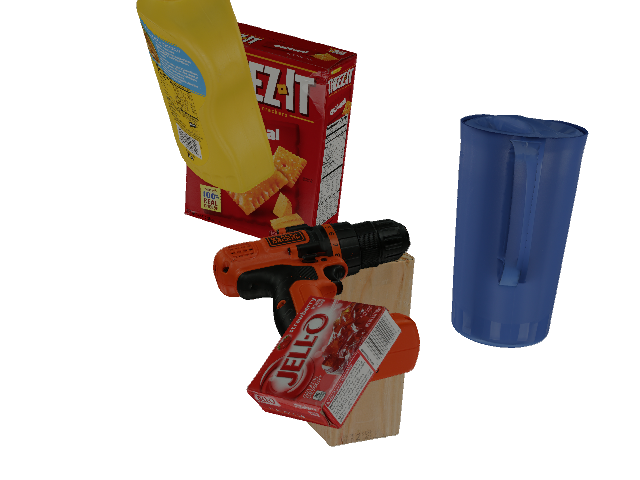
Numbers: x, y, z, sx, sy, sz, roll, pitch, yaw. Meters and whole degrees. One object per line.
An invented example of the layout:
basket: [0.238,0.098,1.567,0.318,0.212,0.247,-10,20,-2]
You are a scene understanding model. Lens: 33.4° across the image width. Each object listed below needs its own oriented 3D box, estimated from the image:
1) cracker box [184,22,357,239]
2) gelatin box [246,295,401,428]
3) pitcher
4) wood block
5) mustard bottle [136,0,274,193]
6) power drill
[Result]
cracker box: [-0.058,-0.109,1.136,0.164,0.214,0.072,18,31,21]
gelatin box: [0.002,0.081,0.730,0.073,0.089,0.030,6,-40,44]
pitcher: [0.205,-0.010,1.146,0.148,0.243,0.145,-9,20,-38]
wood block: [0.036,0.106,1.163,0.090,0.206,0.091,-5,20,-25]
mustard bottle: [-0.086,-0.128,0.751,0.058,0.191,0.096,-32,49,-18]
power drill: [0.015,0.046,0.911,0.184,0.057,0.188,-12,31,-14]
